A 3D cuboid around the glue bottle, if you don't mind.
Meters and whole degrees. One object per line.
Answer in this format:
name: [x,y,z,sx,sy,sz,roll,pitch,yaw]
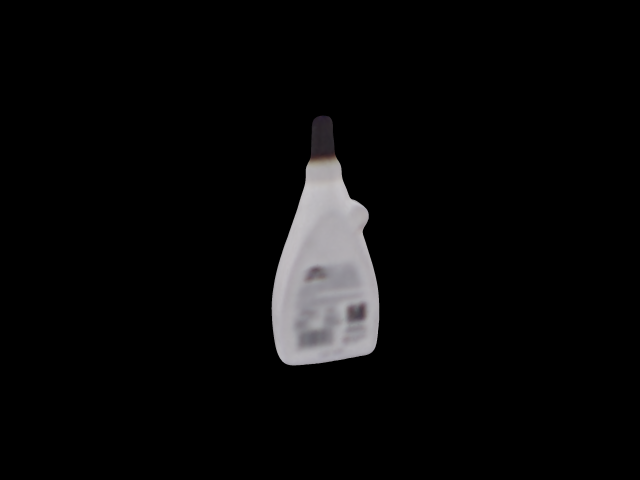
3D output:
glue bottle: [0.004,0.001,0.400,0.078,0.173,0.037,-5,19,-15]
